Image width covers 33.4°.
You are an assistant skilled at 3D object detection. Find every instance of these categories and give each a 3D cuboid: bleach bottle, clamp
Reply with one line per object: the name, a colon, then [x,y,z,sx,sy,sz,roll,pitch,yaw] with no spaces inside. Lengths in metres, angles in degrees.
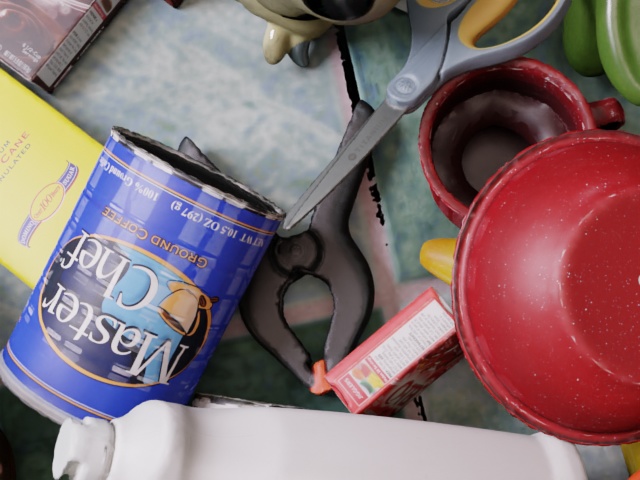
bleach bottle: [0.001,0.117,0.514,0.250,0.103,0.068,15,49,-23]
clamp: [-0.004,0.001,0.619,0.120,0.039,0.171,-21,82,8]

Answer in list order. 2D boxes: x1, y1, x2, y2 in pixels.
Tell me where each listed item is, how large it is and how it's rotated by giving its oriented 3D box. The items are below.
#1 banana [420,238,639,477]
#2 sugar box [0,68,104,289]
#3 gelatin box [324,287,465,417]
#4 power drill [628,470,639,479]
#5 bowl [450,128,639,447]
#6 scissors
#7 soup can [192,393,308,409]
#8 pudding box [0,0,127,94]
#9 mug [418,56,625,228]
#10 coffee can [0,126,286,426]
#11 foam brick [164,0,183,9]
banana: [0.140,0.063,0.596,0.069,0.037,0.198,-37,80,-2]
sugar box: [-0.191,-0.046,0.640,0.176,0.048,0.093,36,86,8]
gelatin box: [0.045,0.067,0.577,0.073,0.089,0.030,-39,72,-1]
power drill: [0.194,0.195,0.519,0.184,0.057,0.187,-37,113,-10]
bowl: [0.148,0.022,0.518,0.162,0.055,0.162,0,87,-10]
scissors: [0.040,-0.094,0.563,0.201,0.016,0.096,-35,59,-5]
soup can: [-0.044,0.139,0.585,0.068,0.068,0.102,7,81,6]
pudding box: [-0.186,-0.157,0.660,0.113,0.039,0.090,36,85,9]
mug: [0.112,-0.050,0.594,0.117,0.081,0.093,-23,80,1]
coffee can: [-0.095,0.025,0.568,0.103,0.102,0.140,28,96,9]
foam brick: [-0.089,-0.194,0.651,0.053,0.051,0.078,37,86,10]
